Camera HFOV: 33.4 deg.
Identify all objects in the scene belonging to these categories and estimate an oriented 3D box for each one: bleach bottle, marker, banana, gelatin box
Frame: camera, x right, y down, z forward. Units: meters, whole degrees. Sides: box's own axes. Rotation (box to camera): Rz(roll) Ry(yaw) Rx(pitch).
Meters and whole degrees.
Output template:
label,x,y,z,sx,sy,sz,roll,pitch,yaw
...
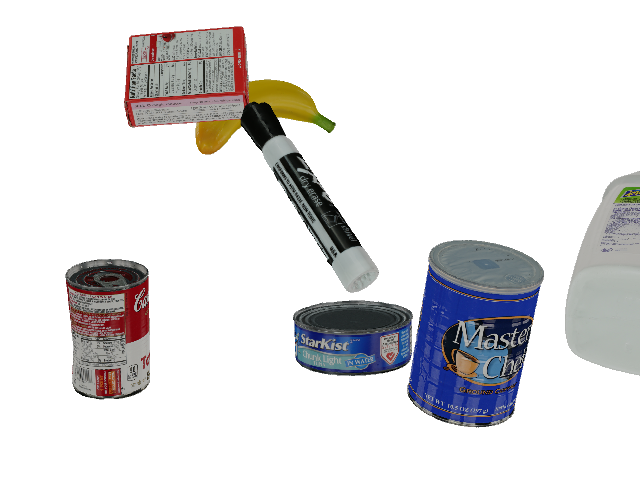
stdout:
label,x,y,z,sx,sy,sz,roll,pitch,yaw
bleach bottle,0.224,0.003,0.686,0.103,0.068,0.250,9,23,19
marker,-0.008,-0.026,0.547,0.020,0.121,0.020,-26,-27,-14
banana,-0.062,-0.124,1.032,0.070,0.037,0.197,42,35,23
gelatin box,-0.098,-0.120,0.784,0.089,0.073,0.030,-5,-39,0

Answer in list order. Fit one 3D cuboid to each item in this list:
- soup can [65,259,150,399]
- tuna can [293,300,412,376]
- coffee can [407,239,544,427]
label,x,y,z,sx,sy,sz,roll,pitch,yaw
soup can,-0.178,0.075,0.901,0.068,0.102,0.068,2,18,-1
tuna can,0.023,0.069,0.767,0.086,0.034,0.086,-1,10,0
coffee can,0.140,0.083,0.975,0.103,0.140,0.103,6,23,-3
